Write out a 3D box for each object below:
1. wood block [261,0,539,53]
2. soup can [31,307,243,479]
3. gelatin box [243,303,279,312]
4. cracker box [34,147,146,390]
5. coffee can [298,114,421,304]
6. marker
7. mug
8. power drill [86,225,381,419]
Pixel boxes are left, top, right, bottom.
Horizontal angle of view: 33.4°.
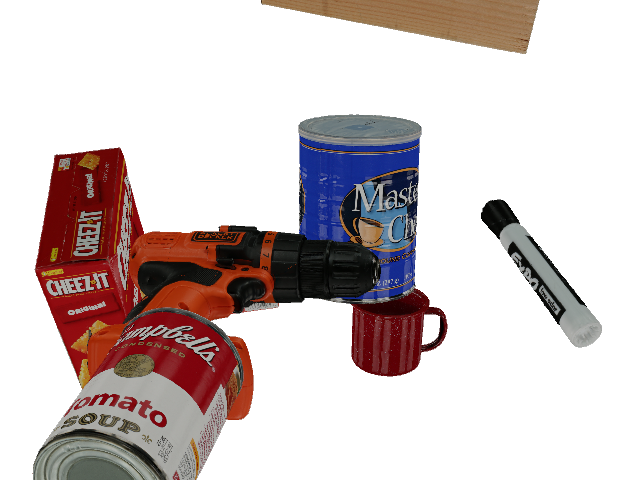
[{"bbox_3d":[0.065,-0.217,0.795,0.206,0.090,0.091,12,-30,7],"label":"wood block"},{"bbox_3d":[-0.084,0.087,0.504,0.068,0.068,0.102,0,28,15],"label":"soup can"},{"bbox_3d":[-0.093,0.044,1.160,0.089,0.030,0.073,-8,42,-4],"label":"gelatin box"},{"bbox_3d":[-0.193,0.048,0.985,0.072,0.214,0.164,-8,40,0],"label":"cracker box"},{"bbox_3d":[0.032,-0.029,0.906,0.103,0.140,0.103,1,17,0],"label":"coffee can"},{"bbox_3d":[0.126,0.015,0.625,0.020,0.020,0.121,0,38,-24],"label":"marker"},{"bbox_3d":[0.090,0.104,1.242,0.117,0.081,0.093,-2,22,-8],"label":"mug"},{"bbox_3d":[-0.060,0.047,0.714,0.184,0.057,0.187,0,23,12],"label":"power drill"}]
